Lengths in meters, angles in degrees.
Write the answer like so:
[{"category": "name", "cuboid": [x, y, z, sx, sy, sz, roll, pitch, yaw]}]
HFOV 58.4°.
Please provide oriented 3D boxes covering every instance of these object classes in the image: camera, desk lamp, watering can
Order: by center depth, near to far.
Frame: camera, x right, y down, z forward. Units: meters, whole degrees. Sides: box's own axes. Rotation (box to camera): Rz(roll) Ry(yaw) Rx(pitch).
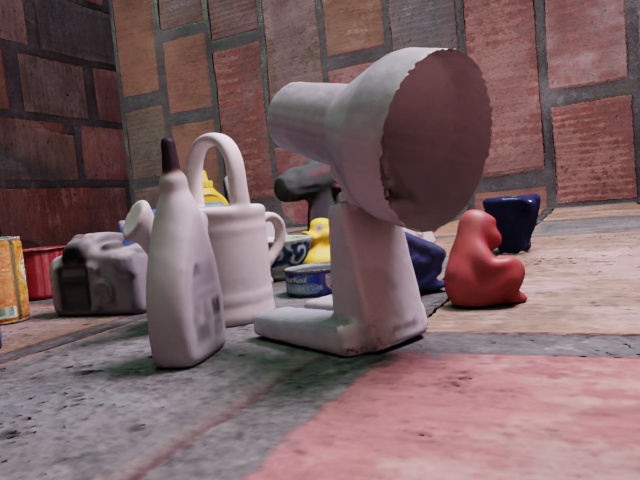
[{"category": "desk lamp", "cuboid": [0.028, -0.026, 0.441, 0.118, 0.213, 0.202, -9, 5, -41]}, {"category": "watering can", "cuboid": [-0.109, -0.013, 0.587, 0.100, 0.194, 0.173, -3, 4, 27]}, {"category": "camera", "cuboid": [-0.257, 0.037, 0.753, 0.142, 0.101, 0.137, -4, 4, 22]}]

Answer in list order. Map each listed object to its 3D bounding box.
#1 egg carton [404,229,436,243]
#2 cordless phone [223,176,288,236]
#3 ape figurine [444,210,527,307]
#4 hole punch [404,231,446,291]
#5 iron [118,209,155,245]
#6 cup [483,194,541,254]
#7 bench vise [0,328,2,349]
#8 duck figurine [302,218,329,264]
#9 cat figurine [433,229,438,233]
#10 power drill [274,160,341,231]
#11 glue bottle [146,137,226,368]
[{"category": "egg carton", "cuboid": [0.118, 0.007, 0.927, 0.107, 0.069, 0.151, -3, 5, 36]}, {"category": "cordless phone", "cuboid": [-0.135, -0.045, 1.194, 0.093, 0.185, 0.148, -2, 5, 43]}, {"category": "ape figurine", "cuboid": [0.155, 0.016, 0.554, 0.076, 0.092, 0.077, -6, 4, -7]}, {"category": "hole punch", "cuboid": [0.084, 0.016, 0.667, 0.101, 0.091, 0.108, -7, 4, -24]}, {"category": "iron", "cuboid": [-0.331, -0.005, 1.194, 0.259, 0.141, 0.118, -6, 4, -15]}, {"category": "cup", "cuboid": [0.322, -0.025, 0.937, 0.092, 0.095, 0.117, -6, 4, -8]}, {"category": "bench vise", "cuboid": [-0.359, 0.000, 0.552, 0.206, 0.220, 0.122, -3, 4, 31]}, {"category": "duck figurine", "cuboid": [0.009, 0.004, 1.006, 0.105, 0.086, 0.077, -8, 5, -39]}, {"category": "cat figurine", "cuboid": [0.167, -0.029, 1.035, 0.128, 0.118, 0.067, -5, 4, -1]}, {"category": "power drill", "cuboid": [0.018, -0.066, 1.123, 0.230, 0.208, 0.075, -8, 5, -39]}, {"category": "glue bottle", "cuboid": [-0.108, 0.007, 0.447, 0.037, 0.173, 0.078, -4, 4, 13]}]
